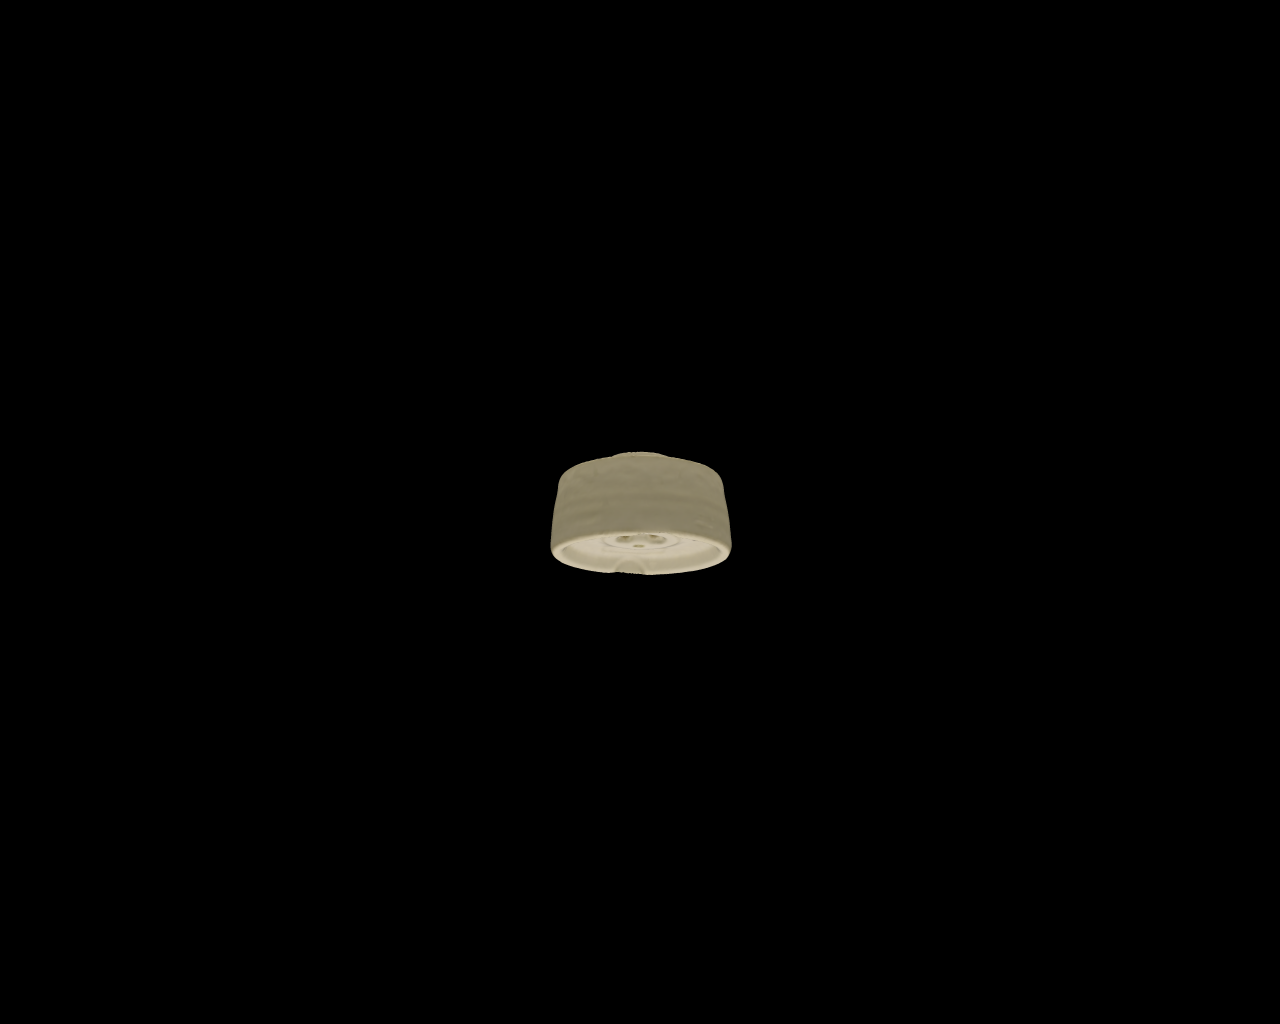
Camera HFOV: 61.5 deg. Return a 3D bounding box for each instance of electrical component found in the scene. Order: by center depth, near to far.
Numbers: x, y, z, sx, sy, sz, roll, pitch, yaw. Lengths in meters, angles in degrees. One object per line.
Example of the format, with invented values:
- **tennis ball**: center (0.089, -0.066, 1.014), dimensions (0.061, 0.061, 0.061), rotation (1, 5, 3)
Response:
- **electrical component**: center (0.001, -0.003, 0.650), dimensions (0.108, 0.060, 0.108), rotation (0, -16, 0)
